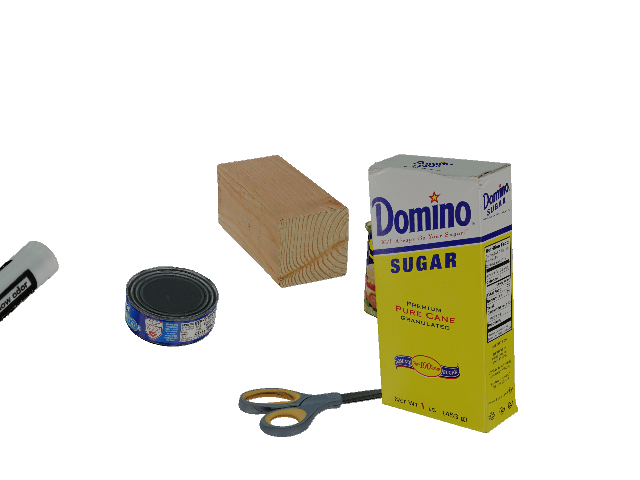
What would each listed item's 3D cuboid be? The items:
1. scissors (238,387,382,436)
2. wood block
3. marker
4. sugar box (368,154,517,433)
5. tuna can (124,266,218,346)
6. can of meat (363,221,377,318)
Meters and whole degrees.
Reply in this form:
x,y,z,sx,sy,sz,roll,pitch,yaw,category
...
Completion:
x,y,z,sx,sy,sz,roll,pitch,yaw,category
0.009,0.190,1.201,0.201,0.016,0.096,2,23,-10,scissors
-0.051,-0.029,1.328,0.090,0.090,0.206,-10,26,-23,wood block
-0.160,0.042,0.462,0.020,0.020,0.121,0,35,39,marker
0.082,0.034,0.722,0.094,0.176,0.048,8,22,41,sugar box
-0.140,0.061,0.997,0.086,0.034,0.086,8,31,-5,tuna can
0.083,0.033,0.966,0.057,0.084,0.102,-8,19,-34,can of meat
